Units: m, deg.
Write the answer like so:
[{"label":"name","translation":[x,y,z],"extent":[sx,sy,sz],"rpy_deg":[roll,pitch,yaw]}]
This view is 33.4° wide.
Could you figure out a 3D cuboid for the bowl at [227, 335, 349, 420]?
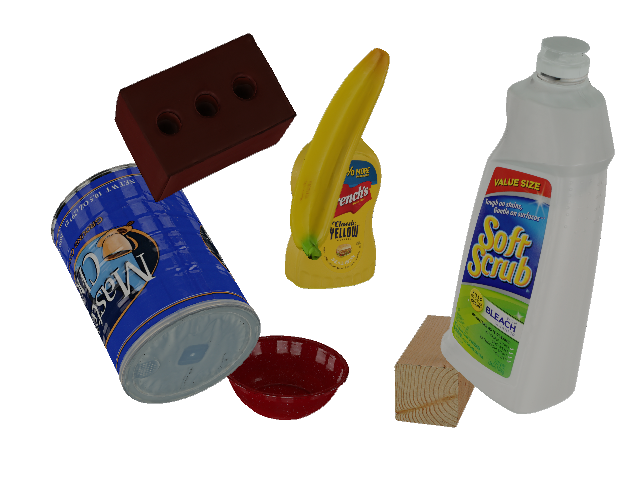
[{"label":"bowl","translation":[-0.046,0.179,1.345],"extent":[0.162,0.055,0.162],"rpy_deg":[3,22,-2]}]

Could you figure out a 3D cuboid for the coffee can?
[{"label":"coffee can","translation":[-0.118,0.029,0.758],"extent":[0.102,0.140,0.103],"rpy_deg":[-23,-33,-16]}]

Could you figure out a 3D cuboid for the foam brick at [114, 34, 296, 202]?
[{"label":"foam brick","translation":[-0.062,-0.064,0.563],"extent":[0.078,0.053,0.051],"rpy_deg":[-28,-3,-17]}]

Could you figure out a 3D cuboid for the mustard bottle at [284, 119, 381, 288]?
[{"label":"mustard bottle","translation":[0.016,-0.048,1.097],"extent":[0.096,0.192,0.058],"rpy_deg":[-5,20,-25]}]

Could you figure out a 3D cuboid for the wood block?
[{"label":"wood block","translation":[0.178,0.187,1.568],"extent":[0.091,0.090,0.205],"rpy_deg":[4,17,17]}]

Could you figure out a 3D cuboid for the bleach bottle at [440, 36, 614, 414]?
[{"label":"bleach bottle","translation":[0.137,-0.012,0.699],"extent":[0.068,0.251,0.103],"rpy_deg":[-16,35,-27]}]

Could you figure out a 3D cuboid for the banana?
[{"label":"banana","translation":[0.013,-0.066,0.890],"extent":[0.037,0.197,0.070],"rpy_deg":[28,-22,-29]}]
